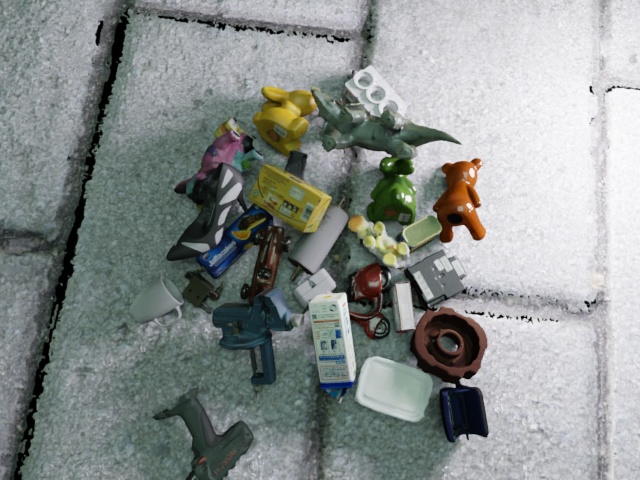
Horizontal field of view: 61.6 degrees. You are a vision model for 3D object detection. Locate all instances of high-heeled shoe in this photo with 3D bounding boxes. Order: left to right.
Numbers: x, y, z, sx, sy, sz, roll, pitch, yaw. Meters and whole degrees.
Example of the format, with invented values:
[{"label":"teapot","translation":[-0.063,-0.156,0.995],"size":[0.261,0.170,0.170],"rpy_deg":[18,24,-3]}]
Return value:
[{"label":"high-heeled shoe","translation":[-0.269,-0.062,1.215],"size":[0.249,0.145,0.086],"rpy_deg":[-37,39,-11]}]

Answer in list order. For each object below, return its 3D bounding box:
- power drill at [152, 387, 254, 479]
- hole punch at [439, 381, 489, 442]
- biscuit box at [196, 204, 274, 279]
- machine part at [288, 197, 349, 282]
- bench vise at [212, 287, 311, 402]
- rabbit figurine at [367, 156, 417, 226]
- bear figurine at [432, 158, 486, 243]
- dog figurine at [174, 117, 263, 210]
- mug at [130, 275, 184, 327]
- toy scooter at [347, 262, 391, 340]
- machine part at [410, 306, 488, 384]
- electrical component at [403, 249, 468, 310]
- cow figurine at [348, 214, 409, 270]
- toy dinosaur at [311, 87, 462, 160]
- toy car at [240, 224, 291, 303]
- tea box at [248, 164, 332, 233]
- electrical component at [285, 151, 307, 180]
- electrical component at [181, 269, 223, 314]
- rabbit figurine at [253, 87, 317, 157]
[{"label":"power drill","translation":[-0.279,0.448,1.180],"size":[0.232,0.086,0.207],"rpy_deg":[-37,77,-12]},{"label":"hole punch","translation":[0.305,0.386,1.202],"size":[0.092,0.116,0.142],"rpy_deg":[-8,79,-12]},{"label":"biscuit box","translation":[-0.201,0.002,1.283],"size":[0.063,0.059,0.203],"rpy_deg":[41,72,12]},{"label":"machine part","translation":[-0.003,-0.004,1.297],"size":[0.079,0.079,0.243],"rpy_deg":[33,79,5]},{"label":"bench vise","translation":[-0.132,0.228,1.210],"size":[0.224,0.129,0.240],"rpy_deg":[-4,100,9]},{"label":"rabbit figurine","translation":[0.177,-0.141,1.315],"size":[0.121,0.159,0.170],"rpy_deg":[1,62,8]},{"label":"bear figurine","translation":[0.350,-0.104,1.334],"size":[0.120,0.131,0.196],"rpy_deg":[-7,41,29]},{"label":"dog figurine","translation":[-0.255,-0.178,1.314],"size":[0.219,0.192,0.108],"rpy_deg":[-42,121,13]},{"label":"mug","translation":[-0.377,0.155,1.248],"size":[0.107,0.081,0.109],"rpy_deg":[-34,86,2]},{"label":"toy scooter","translation":[0.099,0.142,1.273],"size":[0.135,0.075,0.183],"rpy_deg":[3,82,-1]},{"label":"machine part","translation":[0.295,0.242,1.240],"size":[0.179,0.056,0.179],"rpy_deg":[5,54,-7]},{"label":"electrical component","translation":[0.287,0.091,1.301],"size":[0.134,0.058,0.115],"rpy_deg":[-25,81,-8]},{"label":"cow figurine","translation":[0.143,0.004,1.304],"size":[0.068,0.098,0.167],"rpy_deg":[-46,66,-2]},{"label":"toy dinosaur","translation":[0.146,-0.257,1.277],"size":[0.405,0.192,0.131],"rpy_deg":[18,113,19]},{"label":"toy car","translation":[-0.126,0.065,1.258],"size":[0.089,0.053,0.202],"rpy_deg":[15,103,0]},{"label":"tea box","translation":[-0.071,-0.097,1.252],"size":[0.170,0.068,0.098],"rpy_deg":[33,104,21]},{"label":"electrical component","translation":[-0.067,-0.154,1.331],"size":[0.048,0.074,0.119],"rpy_deg":[13,73,0]},{"label":"electrical component","translation":[-0.280,0.116,1.276],"size":[0.102,0.045,0.078],"rpy_deg":[33,102,7]},{"label":"rabbit figurine","translation":[-0.081,-0.319,1.365],"size":[0.162,0.121,0.173],"rpy_deg":[32,63,14]}]
